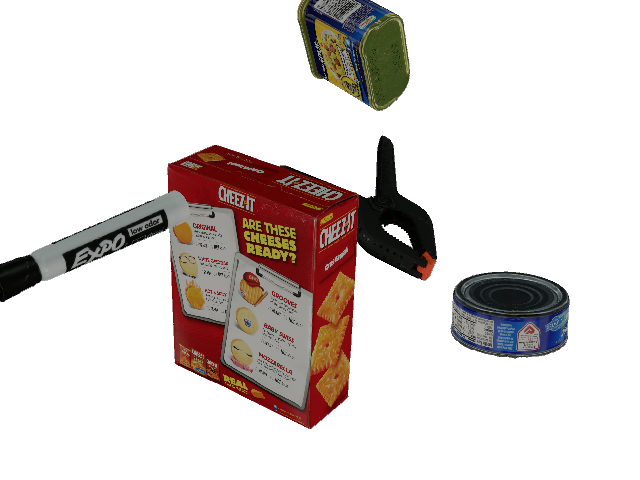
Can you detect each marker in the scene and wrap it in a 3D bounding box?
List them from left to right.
[{"bbox_3d":[-0.125,0.002,0.574,0.120,0.020,0.020,-26,14,-32],"label":"marker"}]

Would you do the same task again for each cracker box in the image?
[{"bbox_3d":[-0.052,0.039,0.952,0.164,0.214,0.072,21,33,30],"label":"cracker box"}]

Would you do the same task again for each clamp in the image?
[{"bbox_3d":[0.055,-0.035,1.221,0.164,0.210,0.036,-14,-38,-25],"label":"clamp"}]

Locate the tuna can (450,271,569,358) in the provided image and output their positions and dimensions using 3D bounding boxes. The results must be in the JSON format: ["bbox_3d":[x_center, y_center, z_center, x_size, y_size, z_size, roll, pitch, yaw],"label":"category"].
[{"bbox_3d":[0.140,0.053,0.786,0.086,0.034,0.086,0,20,0],"label":"tuna can"}]

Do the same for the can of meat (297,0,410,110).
[{"bbox_3d":[0.033,-0.178,0.980,0.057,0.102,0.084,-40,54,-19],"label":"can of meat"}]
